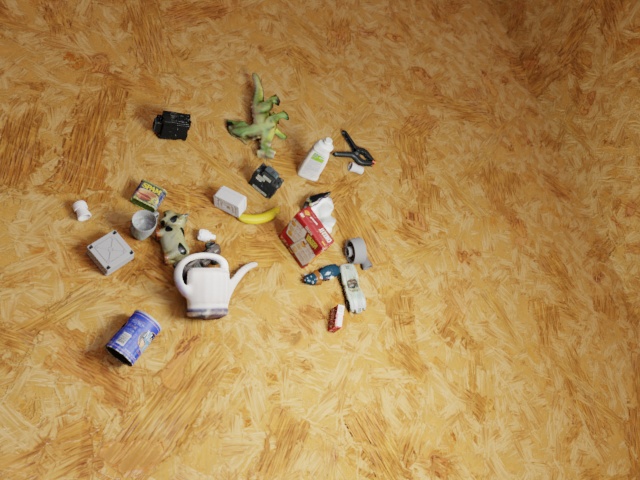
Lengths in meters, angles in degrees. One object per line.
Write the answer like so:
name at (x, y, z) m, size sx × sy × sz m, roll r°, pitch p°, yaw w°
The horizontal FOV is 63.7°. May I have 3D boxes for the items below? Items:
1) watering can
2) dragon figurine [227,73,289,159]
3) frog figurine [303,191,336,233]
watering can at (-0.345, 0.159, 1.761) m, size 0.103 × 0.226 × 0.347 m, roll -10°, pitch -13°, yaw 42°
dragon figurine at (-0.277, -0.511, 2.172) m, size 0.245 × 0.414 × 0.120 m, roll -25°, pitch -14°, yaw -25°
frog figurine at (0.006, -0.106, 2.105) m, size 0.122 × 0.157 × 0.140 m, roll 0°, pitch 31°, yaw 36°
